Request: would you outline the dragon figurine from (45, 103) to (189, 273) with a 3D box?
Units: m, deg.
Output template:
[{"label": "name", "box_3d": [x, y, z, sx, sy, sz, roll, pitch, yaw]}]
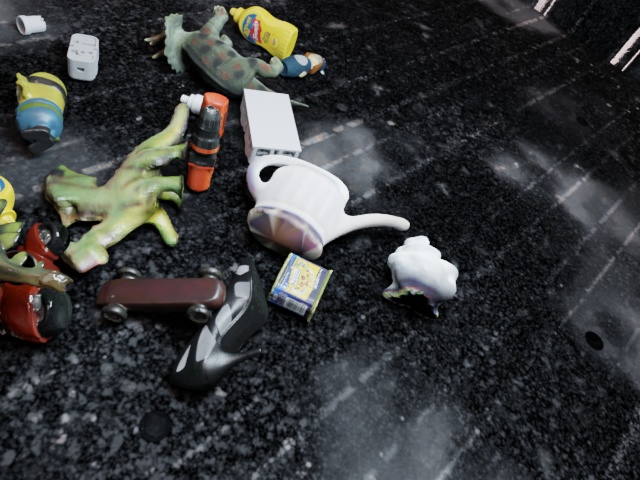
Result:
[{"label": "dragon figurine", "box_3d": [-0.360, -0.109, 0.918, 0.243, 0.119, 0.420, 1, 51, -12]}]

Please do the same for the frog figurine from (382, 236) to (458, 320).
[{"label": "frog figurine", "box_3d": [0.200, 0.052, 0.997, 0.137, 0.120, 0.163, 13, 58, 14]}]

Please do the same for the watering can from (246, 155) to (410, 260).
[{"label": "watering can", "box_3d": [0.003, -0.051, 1.008, 0.348, 0.101, 0.229, 27, 48, 0]}]
